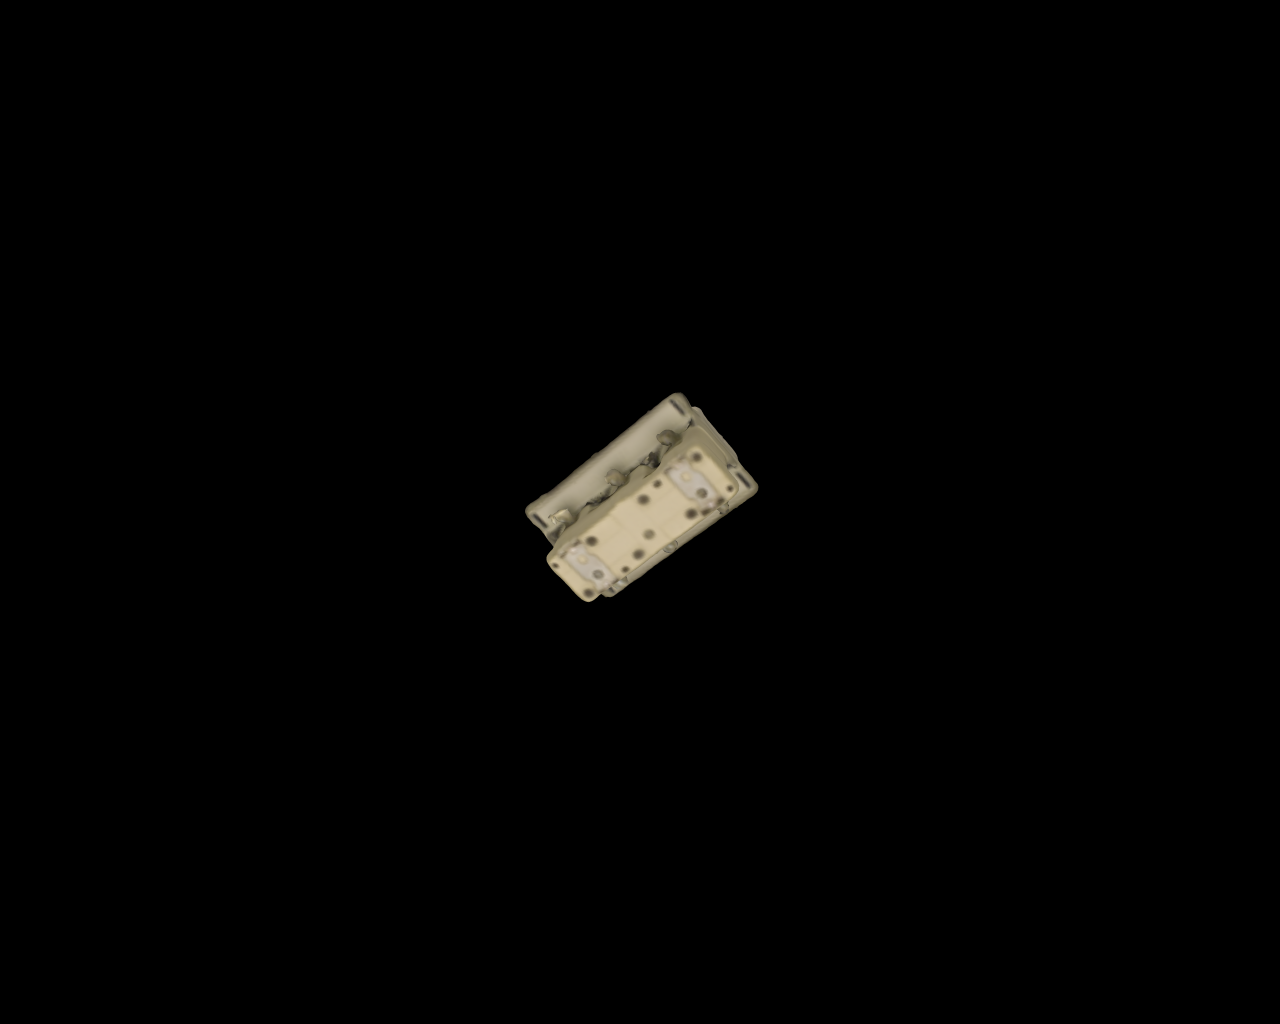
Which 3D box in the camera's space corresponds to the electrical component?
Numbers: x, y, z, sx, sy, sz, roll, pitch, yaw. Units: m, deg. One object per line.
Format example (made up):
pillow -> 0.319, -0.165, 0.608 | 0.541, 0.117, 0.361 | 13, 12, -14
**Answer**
electrical component -> 0.001, -0.003, 0.650 | 0.121, 0.078, 0.063 | -36, 19, 15
